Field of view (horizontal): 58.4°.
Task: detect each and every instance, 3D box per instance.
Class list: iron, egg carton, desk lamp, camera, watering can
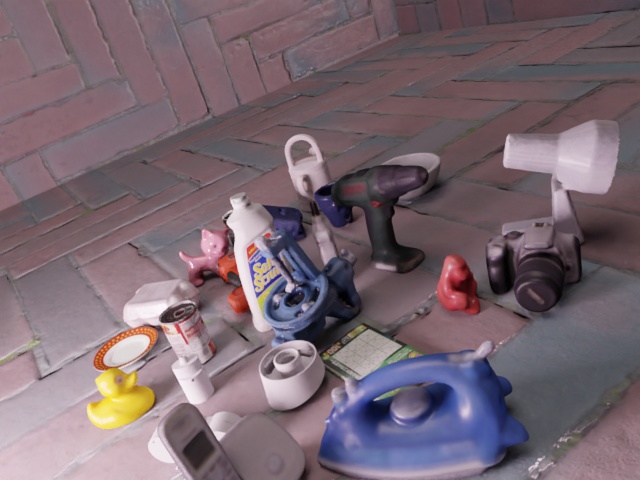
[{"bbox_3d":[0.102,0.198,0.680,0.258,0.142,0.118,-14,26,10],"label":"iron"},{"bbox_3d":[-0.325,0.134,1.181,0.150,0.069,0.107,-10,27,18],"label":"egg carton"},{"bbox_3d":[0.400,-0.091,0.973,0.202,0.214,0.118,-8,27,21],"label":"desk lamp"},{"bbox_3d":[0.325,0.041,0.890,0.142,0.101,0.137,-3,29,29],"label":"camera"},{"bbox_3d":[-0.029,-0.182,1.468,0.101,0.194,0.172,-18,25,2],"label":"watering can"}]

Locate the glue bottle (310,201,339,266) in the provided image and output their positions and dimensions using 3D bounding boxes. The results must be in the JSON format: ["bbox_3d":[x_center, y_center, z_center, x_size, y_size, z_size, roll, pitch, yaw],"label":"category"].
[{"bbox_3d":[0.010,0.004,1.094,0.037,0.173,0.078,-19,25,0],"label":"glue bottle"}]

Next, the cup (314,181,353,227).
[{"bbox_3d":[0.043,-0.073,1.319,0.091,0.095,0.117,-16,25,5],"label":"cup"}]

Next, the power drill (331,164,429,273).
[{"bbox_3d":[0.126,-0.047,1.076,0.228,0.209,0.076,9,37,45],"label":"power drill"}]

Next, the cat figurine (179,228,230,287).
[{"bbox_3d":[-0.252,0.027,1.290,0.128,0.118,0.067,-22,26,-7],"label":"cat figurine"}]

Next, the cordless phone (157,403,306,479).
[{"bbox_3d":[-0.104,0.245,0.671,0.093,0.185,0.148,1,32,36],"label":"cordless phone"}]

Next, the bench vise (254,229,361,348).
[{"bbox_3d":[-0.030,0.060,0.953,0.121,0.220,0.208,-2,30,31],"label":"bench vise"}]

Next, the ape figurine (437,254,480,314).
[{"bbox_3d":[0.222,0.066,0.921,0.075,0.092,0.078,10,37,45],"label":"ape figurine"}]

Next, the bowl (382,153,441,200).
[{"bbox_3d":[0.212,-0.143,1.369,0.167,0.075,0.167,-15,26,8],"label":"bowl"}]

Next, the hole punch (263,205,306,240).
[{"bbox_3d":[-0.091,-0.047,1.361,0.101,0.091,0.108,-20,25,-3],"label":"hole punch"}]

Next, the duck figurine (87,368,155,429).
[{"bbox_3d":[-0.333,0.250,0.933,0.104,0.086,0.077,-22,26,-7],"label":"duck figurine"}]
